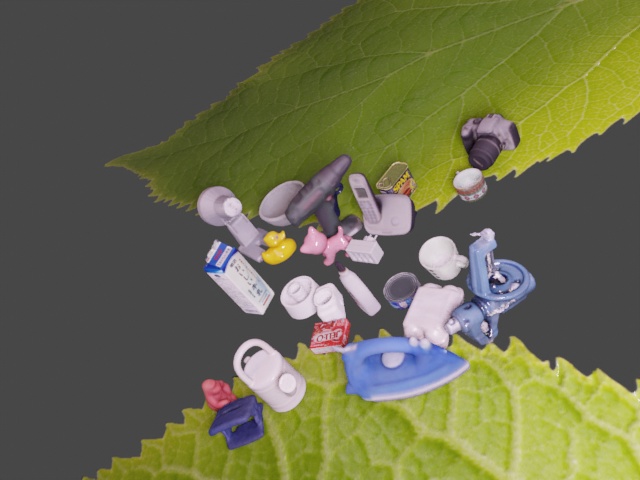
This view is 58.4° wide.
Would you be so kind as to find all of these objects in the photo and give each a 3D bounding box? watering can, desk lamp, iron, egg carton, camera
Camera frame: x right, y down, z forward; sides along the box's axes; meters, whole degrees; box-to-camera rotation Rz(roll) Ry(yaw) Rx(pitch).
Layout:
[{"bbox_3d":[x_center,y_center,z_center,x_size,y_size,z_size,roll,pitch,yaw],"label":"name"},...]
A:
[{"bbox_3d":[-0.113,0.290,1.257,0.172,0.195,0.101,-7,47,33],"label":"watering can"},{"bbox_3d":[-0.249,-0.059,1.710,0.118,0.214,0.202,-49,40,-16],"label":"desk lamp"},{"bbox_3d":[0.155,0.236,1.152,0.257,0.142,0.118,-16,42,25],"label":"iron"},{"bbox_3d":[0.243,0.160,1.222,0.107,0.070,0.150,2,52,39],"label":"egg carton"},{"bbox_3d":[0.424,-0.256,1.492,0.142,0.101,0.137,13,59,44],"label":"camera"}]

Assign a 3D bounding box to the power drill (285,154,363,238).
[{"bbox_3d":[0.028,-0.094,1.539,0.229,0.209,0.075,-37,38,-1],"label":"power drill"}]

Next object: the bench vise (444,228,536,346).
[{"bbox_3d":[0.323,0.094,1.107,0.121,0.220,0.208,13,59,45],"label":"bench vise"}]

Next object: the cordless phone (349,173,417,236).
[{"bbox_3d":[0.156,-0.098,1.463,0.147,0.186,0.094,-1,50,36],"label":"cordless phone"}]

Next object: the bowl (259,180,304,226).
[{"bbox_3d":[-0.099,-0.099,1.750,0.167,0.075,0.167,-21,40,19],"label":"bowl"}]

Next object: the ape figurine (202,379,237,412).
[{"bbox_3d":[-0.246,0.365,1.364,0.076,0.092,0.078,-20,41,20],"label":"ape figurine"}]

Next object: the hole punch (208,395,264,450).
[{"bbox_3d":[-0.189,0.400,1.285,0.108,0.091,0.101,-26,39,13],"label":"hole punch"}]

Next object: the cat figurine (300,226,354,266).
[{"bbox_3d":[0.014,0.005,1.520,0.127,0.118,0.067,-26,39,14],"label":"cat figurine"}]

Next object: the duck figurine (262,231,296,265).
[{"bbox_3d":[-0.130,0.015,1.646,0.104,0.086,0.077,-34,38,3],"label":"duck figurine"}]

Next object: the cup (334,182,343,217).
[{"bbox_3d":[0.029,-0.106,1.643,0.118,0.095,0.091,-35,38,2],"label":"cup"}]

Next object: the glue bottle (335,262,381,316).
[{"bbox_3d":[0.077,0.104,1.323,0.037,0.174,0.077,-43,38,-9],"label":"glue bottle"}]
